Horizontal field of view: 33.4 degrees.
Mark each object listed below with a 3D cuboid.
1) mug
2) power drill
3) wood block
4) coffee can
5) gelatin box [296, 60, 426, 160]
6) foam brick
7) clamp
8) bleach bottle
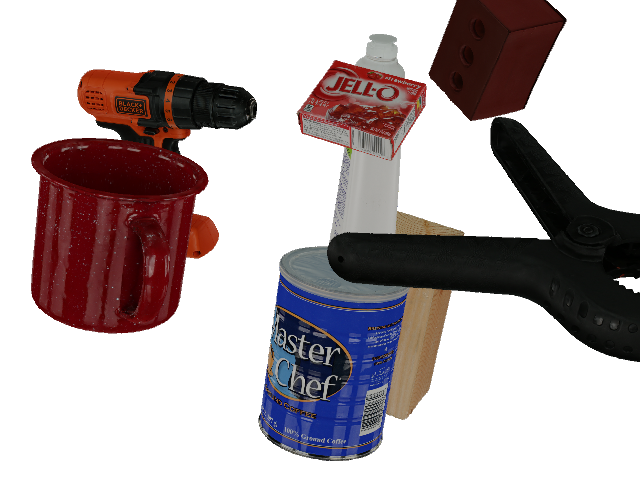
[{"bbox_3d":[-0.106,0.002,0.568,0.093,0.081,0.117,-3,25,-32],"label":"mug"},{"bbox_3d":[-0.145,-0.077,1.060,0.185,0.188,0.057,10,30,19],"label":"power drill"},{"bbox_3d":[0.090,0.084,1.211,0.090,0.206,0.090,18,24,19],"label":"wood block"},{"bbox_3d":[0.010,0.087,0.846,0.103,0.140,0.103,8,18,-3],"label":"coffee can"},{"bbox_3d":[0.036,-0.113,0.909,0.089,0.073,0.030,19,-36,20],"label":"gelatin box"},{"bbox_3d":[0.115,-0.127,0.706,0.051,0.053,0.078,-18,-35,-30],"label":"foam brick"},{"bbox_3d":[0.119,0.012,0.526,0.164,0.036,0.210,-31,47,-32],"label":"clamp"},{"bbox_3d":[0.053,-0.085,1.103,0.068,0.251,0.102,1,28,-9],"label":"bleach bottle"}]
